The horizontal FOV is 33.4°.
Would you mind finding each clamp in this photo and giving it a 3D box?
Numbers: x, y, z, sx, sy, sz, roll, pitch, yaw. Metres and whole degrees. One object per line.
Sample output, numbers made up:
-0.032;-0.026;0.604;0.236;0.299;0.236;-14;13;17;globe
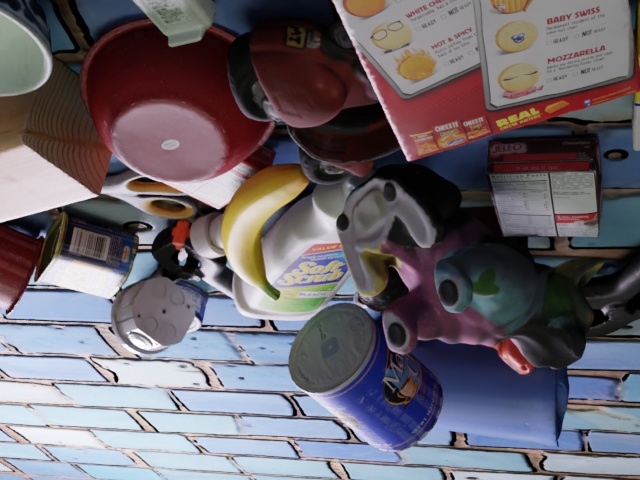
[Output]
0.296;0.053;1.057;0.210;0.036;0.164;-16;143;26;clamp
-0.144;0.025;1.134;0.120;0.039;0.171;-1;152;12;clamp

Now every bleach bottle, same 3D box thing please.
-0.007;0.001;1.020;0.102;0.068;0.251;5;153;-17;bleach bottle

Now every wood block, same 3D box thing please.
-0.283;-0.075;0.921;0.206;0.090;0.090;-11;146;33;wood block

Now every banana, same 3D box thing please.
-0.053;-0.015;0.956;0.069;0.037;0.198;16;145;0;banana

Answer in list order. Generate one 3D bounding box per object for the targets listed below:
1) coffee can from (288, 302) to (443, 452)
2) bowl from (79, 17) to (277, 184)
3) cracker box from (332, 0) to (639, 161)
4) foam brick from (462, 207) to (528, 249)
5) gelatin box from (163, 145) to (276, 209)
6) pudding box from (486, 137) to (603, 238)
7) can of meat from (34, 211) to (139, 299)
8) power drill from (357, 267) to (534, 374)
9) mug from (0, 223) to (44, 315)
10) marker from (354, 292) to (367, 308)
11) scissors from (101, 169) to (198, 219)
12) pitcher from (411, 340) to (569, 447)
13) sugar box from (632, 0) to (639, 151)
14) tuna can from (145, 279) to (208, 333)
0.048;0.143;1.102;0.103;0.102;0.140;-13;139;35;coffee can
-0.113;-0.095;0.836;0.162;0.055;0.162;3;140;2;bowl
0.097;-0.155;0.645;0.164;0.072;0.213;-16;143;13;cracker box
0.152;0.004;0.996;0.078;0.051;0.053;-2;151;18;foam brick
-0.094;-0.068;0.948;0.073;0.030;0.089;26;146;-30;gelatin box
0.193;-0.043;0.909;0.090;0.039;0.113;1;150;18;pudding box
-0.247;0.019;1.129;0.083;0.057;0.102;17;152;-22;can of meat
0.125;0.069;1.036;0.188;0.057;0.184;23;179;11;power drill
-0.353;0.019;1.140;0.081;0.093;0.117;25;-175;-21;mug
0.095;0.062;1.158;0.121;0.020;0.020;-6;150;24;marker
-0.206;-0.045;1.038;0.202;0.016;0.096;-2;151;20;scissors
0.158;0.149;1.212;0.243;0.149;0.145;2;168;18;pitcher
0.262;-0.124;0.728;0.093;0.048;0.176;1;156;15;sugar box
-0.176;0.077;1.246;0.086;0.033;0.086;7;153;3;tuna can
